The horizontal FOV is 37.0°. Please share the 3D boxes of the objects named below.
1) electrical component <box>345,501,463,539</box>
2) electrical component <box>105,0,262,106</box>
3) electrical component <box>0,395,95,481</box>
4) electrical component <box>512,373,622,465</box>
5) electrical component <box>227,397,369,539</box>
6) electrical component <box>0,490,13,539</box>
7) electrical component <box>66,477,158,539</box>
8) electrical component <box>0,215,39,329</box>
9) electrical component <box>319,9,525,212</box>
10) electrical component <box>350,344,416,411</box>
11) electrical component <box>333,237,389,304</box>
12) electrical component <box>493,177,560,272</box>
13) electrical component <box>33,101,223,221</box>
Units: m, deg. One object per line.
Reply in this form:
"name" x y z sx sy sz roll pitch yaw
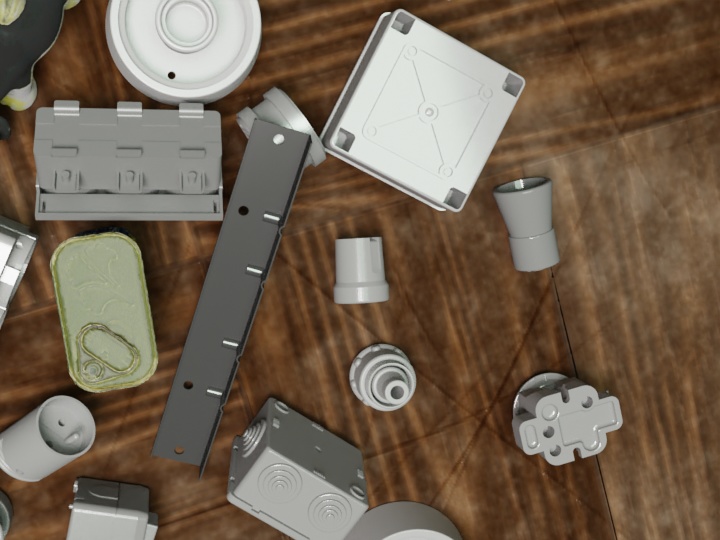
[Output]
"electrical component" 0.036 0.235 0.804 0.108 0.060 0.108 -1 97 -11
"electrical component" -0.117 -0.165 0.724 0.108 0.060 0.108 -1 97 -11
"electrical component" -0.222 0.120 0.739 0.043 0.043 0.081 47 131 -13
"electrical component" 0.149 0.110 0.811 0.078 0.057 0.058 -15 100 -9
"electrical component" -0.042 0.143 0.759 0.100 0.099 0.048 33 103 -13
"electrical component" -0.266 0.176 0.742 0.045 0.055 0.045 -1 97 -11
"electrical component" -0.180 0.203 0.758 0.061 0.062 0.096 11 95 -12
"electrical component" -0.271 0.035 0.705 0.062 0.089 0.150 23 92 -13
"electrical component" 0.043 -0.111 0.763 0.109 0.056 0.108 27 92 -13
"electrical component" 0.020 0.082 0.781 0.048 0.062 0.048 -1 97 -11
"electrical component" 0.000 0.000 0.779 0.040 0.040 0.046 -4 92 -10
"electrical component" 0.126 -0.032 0.798 0.044 0.044 0.065 -15 105 -8
"electrical component" -0.154 -0.075 0.721 0.121 0.063 0.078 0 57 -10
